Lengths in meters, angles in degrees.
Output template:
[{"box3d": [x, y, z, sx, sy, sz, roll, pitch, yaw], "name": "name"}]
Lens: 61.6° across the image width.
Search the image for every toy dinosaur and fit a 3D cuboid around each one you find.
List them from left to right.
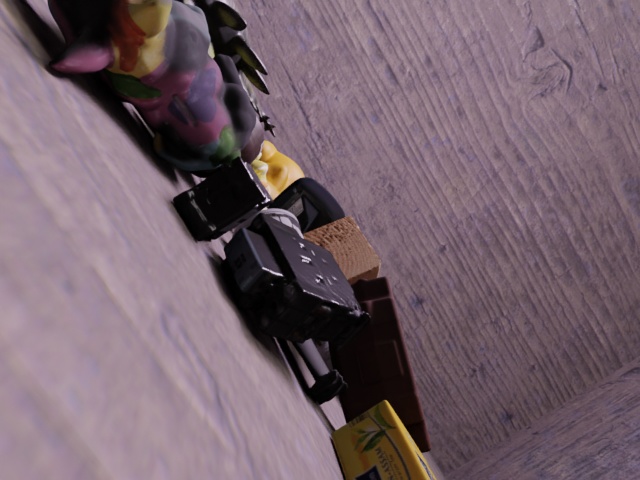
[{"box3d": [-0.151, -0.295, 0.774, 0.198, 0.105, 0.471, 63, 5, 16], "name": "toy dinosaur"}]

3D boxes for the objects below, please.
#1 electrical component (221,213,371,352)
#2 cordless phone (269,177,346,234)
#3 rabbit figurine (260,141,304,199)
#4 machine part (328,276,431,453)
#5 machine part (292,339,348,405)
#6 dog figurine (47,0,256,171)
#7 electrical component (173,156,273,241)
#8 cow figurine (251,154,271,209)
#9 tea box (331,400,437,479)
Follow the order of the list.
[{"box3d": [-0.028, 0.039, 0.510, 0.134, 0.058, 0.115, 26, 22, -45], "name": "electrical component"}, {"box3d": [-0.001, -0.003, 0.831, 0.184, 0.146, 0.089, 23, 36, -41], "name": "cordless phone"}, {"box3d": [-0.092, -0.073, 0.906, 0.162, 0.122, 0.173, 42, 21, 6], "name": "rabbit figurine"}, {"box3d": [0.069, 0.157, 0.653, 0.201, 0.087, 0.201, 55, 21, -71], "name": "machine part"}, {"box3d": [-0.022, 0.105, 0.571, 0.139, 0.039, 0.084, 56, -10, 29], "name": "machine part"}, {"box3d": [-0.132, -0.136, 0.445, 0.191, 0.108, 0.219, 61, 3, -14], "name": "dog figurine"}, {"box3d": [-0.088, -0.037, 0.514, 0.047, 0.075, 0.119, 58, -3, -1], "name": "electrical component"}, {"box3d": [-0.104, -0.060, 0.735, 0.167, 0.068, 0.098, -119, -153, -61], "name": "cow figurine"}, {"box3d": [0.076, 0.234, 0.462, 0.098, 0.068, 0.170, 59, 0, -25], "name": "tea box"}]
